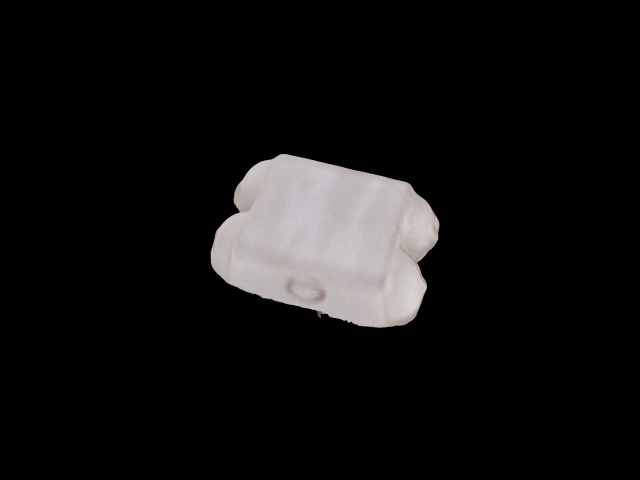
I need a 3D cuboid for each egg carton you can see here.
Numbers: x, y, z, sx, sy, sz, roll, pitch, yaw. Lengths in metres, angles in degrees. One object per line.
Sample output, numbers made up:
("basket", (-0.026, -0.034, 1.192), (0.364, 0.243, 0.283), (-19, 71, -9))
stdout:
("egg carton", (0.004, 0.001, 0.400), (0.150, 0.069, 0.107), (14, 58, 9))
